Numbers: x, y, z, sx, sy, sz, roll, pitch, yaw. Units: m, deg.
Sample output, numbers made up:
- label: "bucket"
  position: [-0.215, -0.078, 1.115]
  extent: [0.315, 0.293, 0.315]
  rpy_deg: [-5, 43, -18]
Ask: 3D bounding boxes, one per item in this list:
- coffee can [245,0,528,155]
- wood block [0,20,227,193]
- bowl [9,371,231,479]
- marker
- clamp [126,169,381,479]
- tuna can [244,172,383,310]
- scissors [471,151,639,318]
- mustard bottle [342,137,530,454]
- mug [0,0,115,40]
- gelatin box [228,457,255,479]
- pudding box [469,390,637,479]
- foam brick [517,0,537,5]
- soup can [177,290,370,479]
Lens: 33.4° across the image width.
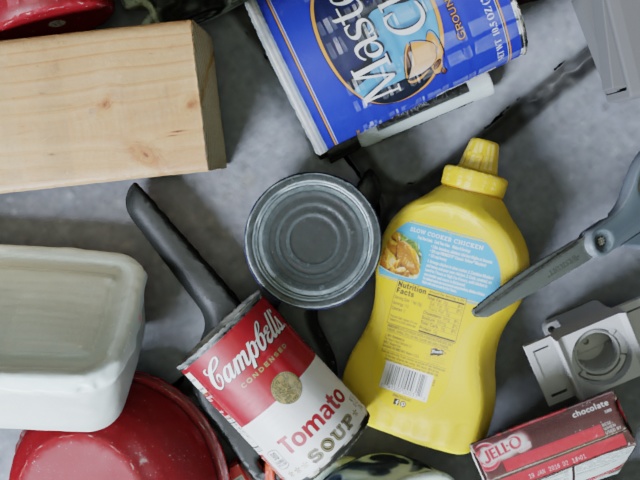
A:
- label: "coffee can"
  position: [0.039, -0.127, 0.645]
  extent: [0.140, 0.103, 0.103]
  rpy_deg: [-26, 93, 3]
- label: "wood block"
  position: [-0.170, -0.077, 0.662]
  extent: [0.206, 0.091, 0.090]
  rpy_deg: [-6, 94, 3]
- label: "bowl"
  position: [-0.140, 0.164, 0.676]
  extent: [0.162, 0.055, 0.162]
  rpy_deg: [0, 90, 17]
- label: "marker"
  position: [0.054, -0.079, 0.690]
  extent: [0.121, 0.020, 0.020]
  rpy_deg: [-23, 93, 3]
- label: "clamp"
  position: [-0.048, 0.054, 0.694]
  extent: [0.164, 0.036, 0.210]
  rpy_deg: [4, 92, 0]
- label: "tuna can"
  position: [-0.004, 0.001, 0.659]
  extent: [0.086, 0.034, 0.086]
  rpy_deg: [0, 88, 0]
- label: "scissors"
  position: [0.187, 0.011, 0.661]
  extent: [0.201, 0.016, 0.096]
  rpy_deg: [-44, 103, -17]
- label: "mustard bottle"
  position: [0.079, 0.030, 0.674]
  extent: [0.096, 0.058, 0.191]
  rpy_deg: [16, 94, 28]
- label: "mug"
  position: [-0.184, -0.166, 0.657]
  extent: [0.117, 0.093, 0.081]
  rpy_deg: [-16, 89, 28]
- label: "gelatin box"
  position: [-0.061, 0.200, 0.710]
  extent: [0.073, 0.030, 0.089]
  rpy_deg: [-31, 92, 3]
- label: "pudding box"
  position: [0.141, 0.133, 0.655]
  extent: [0.090, 0.113, 0.039]
  rpy_deg: [-21, 67, 3]
- label: "foam brick"
  position: [0.130, -0.175, 0.652]
  extent: [0.053, 0.078, 0.051]
  rpy_deg: [-16, 94, 5]
- label: "soup can"
  position: [-0.027, 0.090, 0.643]
  extent: [0.068, 0.068, 0.102]
  rpy_deg: [-42, 93, 4]
